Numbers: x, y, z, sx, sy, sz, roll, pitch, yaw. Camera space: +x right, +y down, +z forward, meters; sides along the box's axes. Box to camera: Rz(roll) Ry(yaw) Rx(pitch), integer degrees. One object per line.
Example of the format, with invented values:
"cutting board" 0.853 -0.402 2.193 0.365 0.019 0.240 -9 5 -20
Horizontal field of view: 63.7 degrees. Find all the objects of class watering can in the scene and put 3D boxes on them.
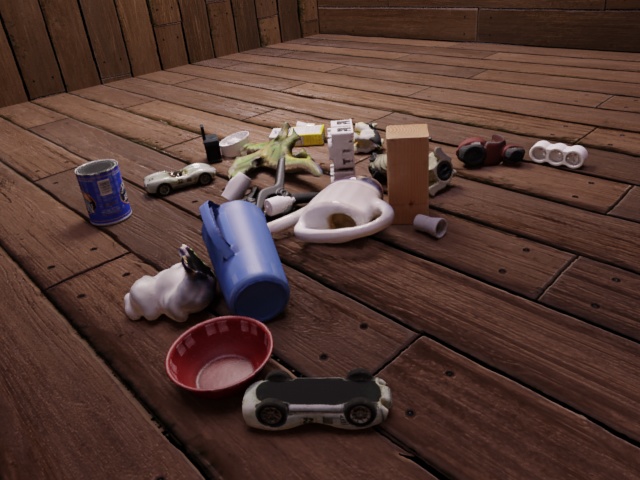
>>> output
"watering can" 0.003 -0.057 1.139 0.347 0.102 0.229 -2 27 25

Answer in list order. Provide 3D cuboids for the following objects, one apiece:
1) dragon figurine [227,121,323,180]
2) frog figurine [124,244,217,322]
"dragon figurine" -0.147 -0.219 1.480 0.243 0.120 0.418 -26 29 -2
"frog figurine" -0.270 0.100 0.930 0.159 0.121 0.140 -45 44 2
